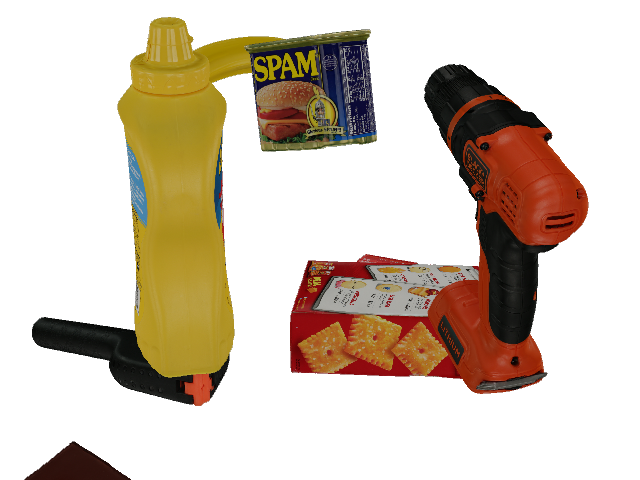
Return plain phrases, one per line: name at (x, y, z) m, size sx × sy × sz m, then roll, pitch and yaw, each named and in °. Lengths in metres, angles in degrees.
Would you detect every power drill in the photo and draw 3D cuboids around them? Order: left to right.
power drill at (0.110, -0.007, 0.716) m, size 0.057 × 0.188 × 0.184 m, roll -10°, pitch 36°, yaw -11°

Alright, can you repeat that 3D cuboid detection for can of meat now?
can of meat at (-0.007, -0.113, 0.818) m, size 0.102 × 0.084 × 0.057 m, roll 2°, pitch 13°, yaw 44°

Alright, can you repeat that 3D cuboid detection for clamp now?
clamp at (-0.125, 0.085, 0.874) m, size 0.164 × 0.036 × 0.210 m, roll -11°, pitch 16°, yaw -32°

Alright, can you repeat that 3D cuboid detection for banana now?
banana at (-0.077, -0.180, 1.097) m, size 0.197 × 0.070 × 0.037 m, roll -7°, pitch -40°, yaw -29°

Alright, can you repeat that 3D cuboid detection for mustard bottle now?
mustard bottle at (-0.080, -0.027, 0.589) m, size 0.058 × 0.192 × 0.096 m, roll -4°, pitch 28°, yaw -8°

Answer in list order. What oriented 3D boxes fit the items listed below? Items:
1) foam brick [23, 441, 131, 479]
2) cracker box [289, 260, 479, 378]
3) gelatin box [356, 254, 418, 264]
foam brick at (-0.093, 0.134, 0.450) m, size 0.078 × 0.051 × 0.052 m, roll 24°, pitch 45°, yaw 31°
cracker box at (0.083, 0.078, 1.067) m, size 0.214 × 0.072 × 0.164 m, roll 2°, pitch 16°, yaw 4°
gelatin box at (0.085, 0.065, 1.331) m, size 0.073 × 0.089 × 0.030 m, roll 11°, pitch 31°, yaw 29°
